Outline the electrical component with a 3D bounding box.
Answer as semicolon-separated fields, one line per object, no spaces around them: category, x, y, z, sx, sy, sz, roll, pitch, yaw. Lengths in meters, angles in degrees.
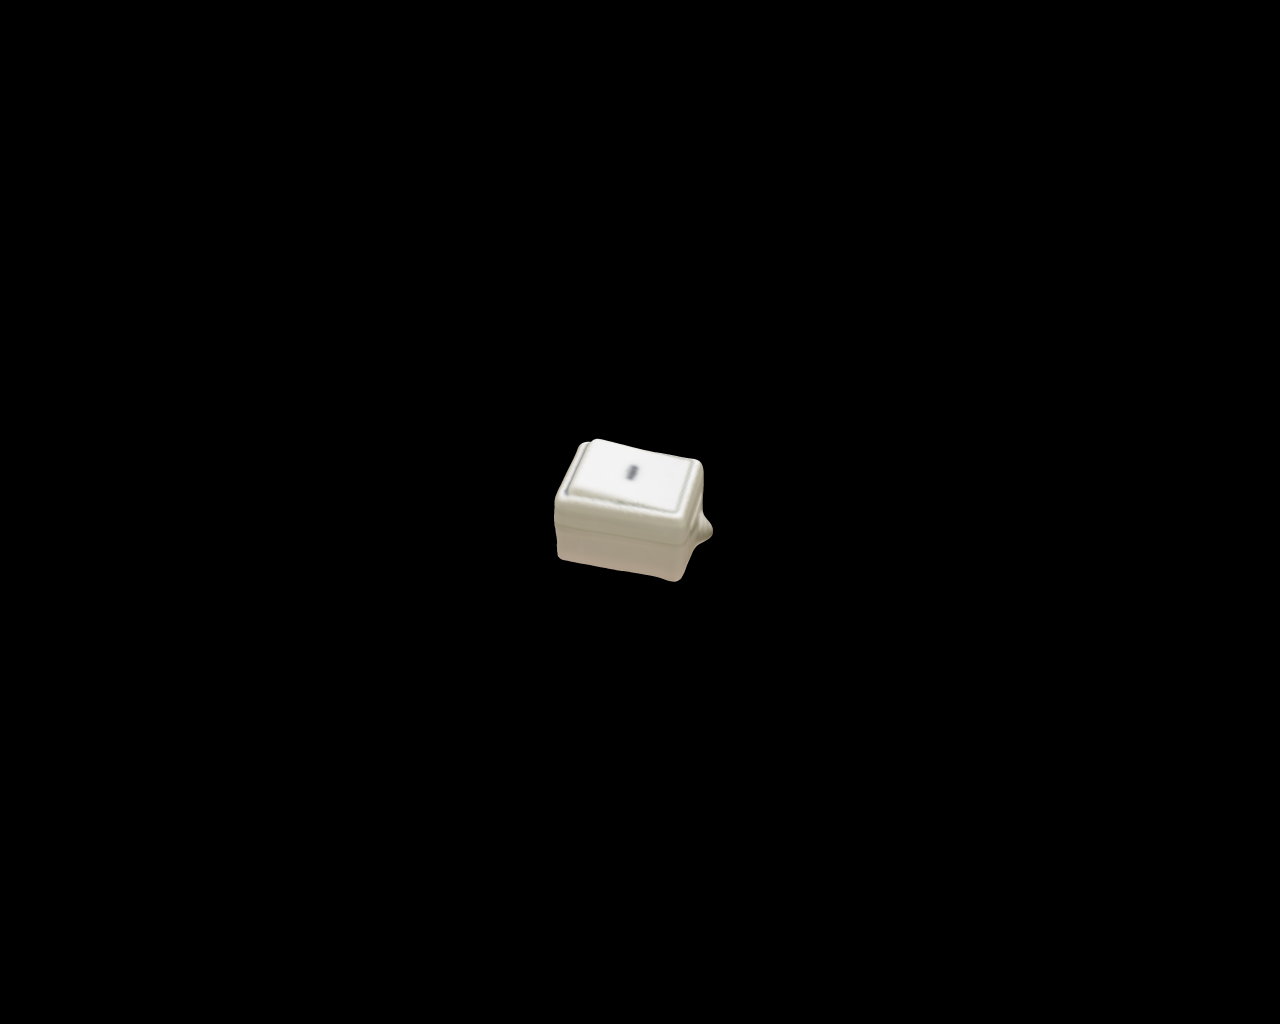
electrical component;0.001;-0.003;0.650;0.096;0.061;0.062;10;43;11
